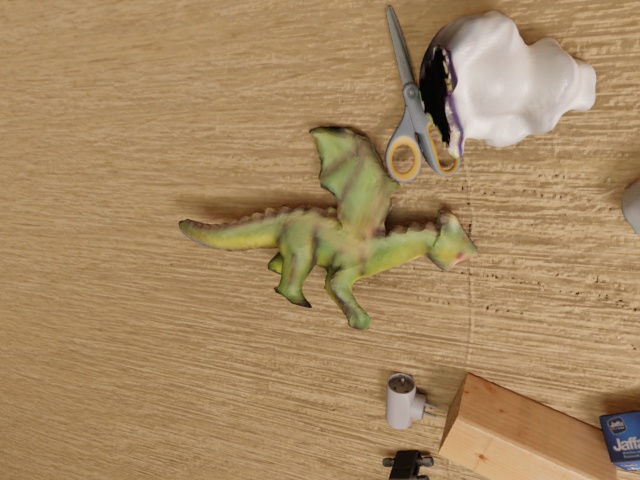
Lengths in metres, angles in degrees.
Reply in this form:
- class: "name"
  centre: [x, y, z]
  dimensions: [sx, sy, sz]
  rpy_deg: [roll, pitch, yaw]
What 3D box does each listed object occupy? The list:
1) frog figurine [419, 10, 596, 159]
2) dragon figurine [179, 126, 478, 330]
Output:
- class: "frog figurine"
  centre: [0.187, -0.164, 0.521]
  dimensions: [0.160, 0.124, 0.136]
  rpy_deg: [-17, 104, -6]
- class: "dragon figurine"
  centre: [0.002, -0.035, 0.689]
  dimensions: [0.411, 0.123, 0.239]
  rpy_deg: [23, 107, 11]
